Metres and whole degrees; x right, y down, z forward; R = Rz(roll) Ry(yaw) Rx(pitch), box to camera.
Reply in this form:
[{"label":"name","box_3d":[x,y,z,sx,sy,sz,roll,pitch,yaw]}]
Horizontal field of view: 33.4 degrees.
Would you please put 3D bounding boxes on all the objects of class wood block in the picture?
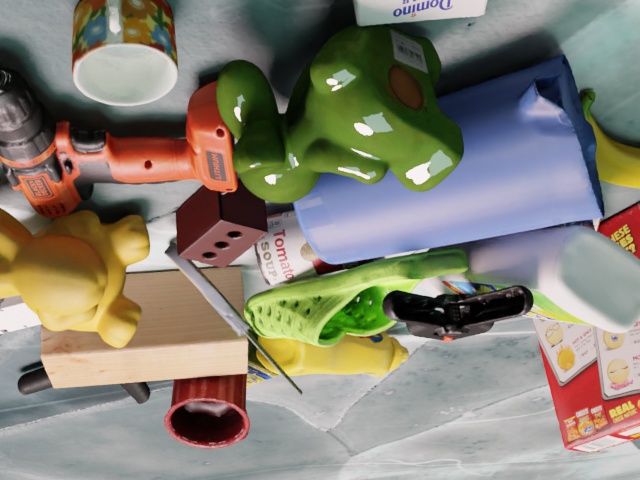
[{"label":"wood block","box_3d":[-0.181,0.093,1.119,0.206,0.091,0.090,-4,152,-6]}]

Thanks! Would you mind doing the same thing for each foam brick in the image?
[{"label":"foam brick","box_3d":[-0.091,-0.016,0.981,0.052,0.051,0.078,14,145,-34]}]

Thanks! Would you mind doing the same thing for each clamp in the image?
[{"label":"clamp","box_3d":[-0.260,0.142,1.248,0.164,0.036,0.210,4,148,-21]},{"label":"clamp","box_3d":[0.124,0.064,0.921,0.120,0.039,0.171,2,171,12]}]

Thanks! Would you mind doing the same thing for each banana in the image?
[{"label":"banana","box_3d":[0.282,-0.077,0.971,0.197,0.037,0.070,16,144,-36]}]

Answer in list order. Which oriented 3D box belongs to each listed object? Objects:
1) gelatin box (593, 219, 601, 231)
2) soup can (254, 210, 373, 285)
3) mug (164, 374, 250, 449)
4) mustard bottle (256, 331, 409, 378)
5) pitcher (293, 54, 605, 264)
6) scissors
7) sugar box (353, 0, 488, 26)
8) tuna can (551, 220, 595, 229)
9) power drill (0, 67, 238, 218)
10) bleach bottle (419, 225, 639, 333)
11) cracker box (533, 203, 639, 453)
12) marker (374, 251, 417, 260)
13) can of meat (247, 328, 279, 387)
[{"label":"gelatin box","box_3d":[0.243,-0.015,1.083,0.073,0.030,0.089,-9,152,2]},{"label":"soup can","box_3d":[-0.007,0.001,1.014,0.102,0.068,0.068,-12,151,8]},{"label":"mug","box_3d":[-0.116,0.179,1.190,0.093,0.081,0.117,-27,129,23]},{"label":"mustard bottle","box_3d":[0.028,0.131,1.252,0.191,0.058,0.096,7,178,-36]},{"label":"pitcher","box_3d":[0.108,-0.051,0.888,0.243,0.145,0.149,-14,106,19]},{"label":"scissors","box_3d":[-0.091,0.072,1.057,0.016,0.096,0.201,-42,118,-5]},{"label":"sugar box","box_3d":[0.068,-0.209,0.672,0.093,0.048,0.176,-5,155,-3]},{"label":"tuna can","box_3d":[0.218,-0.003,1.013,0.086,0.034,0.086,-6,156,-3]},{"label":"power drill","box_3d":[-0.162,-0.082,0.842,0.187,0.057,0.184,-4,155,0]},{"label":"bleach bottle","box_3d":[0.171,0.035,0.967,0.102,0.068,0.251,31,165,-22]},{"label":"cracker box","box_3d":[0.312,0.095,1.109,0.072,0.214,0.164,15,145,-38]},{"label":"marker","box_3d":[0.095,0.004,1.095,0.121,0.020,0.020,-27,146,33]},{"label":"can of meat","box_3d":[-0.108,0.142,1.263,0.084,0.057,0.102,-23,148,24]}]
